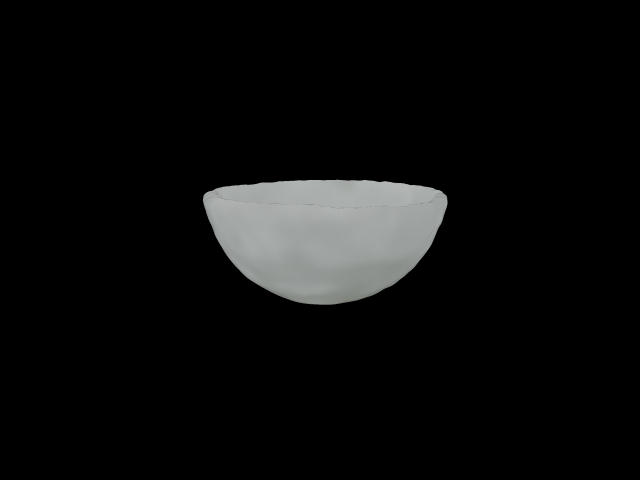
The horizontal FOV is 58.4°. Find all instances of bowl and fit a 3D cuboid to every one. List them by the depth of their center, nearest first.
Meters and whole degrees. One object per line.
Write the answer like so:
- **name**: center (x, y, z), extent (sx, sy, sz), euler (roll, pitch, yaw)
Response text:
- **bowl**: center (0.004, 0.001, 0.400), extent (0.167, 0.075, 0.167), euler (0, 12, 0)
